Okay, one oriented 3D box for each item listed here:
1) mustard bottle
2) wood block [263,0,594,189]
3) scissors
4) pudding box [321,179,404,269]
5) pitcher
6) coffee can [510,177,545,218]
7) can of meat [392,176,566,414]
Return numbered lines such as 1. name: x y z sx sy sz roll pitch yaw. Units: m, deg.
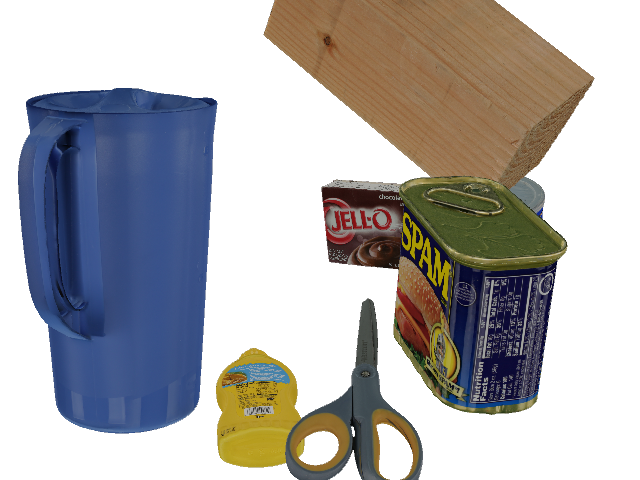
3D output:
1. mustard bottle: -0.074 0.185 1.251 0.096 0.058 0.191 -5 28 -4
2. wood block: 0.071 -0.128 0.746 0.090 0.206 0.091 -37 -18 -38
3. scissors: 0.013 0.102 0.732 0.096 0.016 0.202 -6 32 -10
4. pudding box: 0.059 -0.018 1.181 0.114 0.090 0.039 4 22 29
5. pitcher: -0.147 0.014 0.772 0.149 0.243 0.145 -4 15 -22
6. coffee can: 0.141 0.022 0.934 0.103 0.140 0.103 -3 26 1
7. can of meat: 0.073 0.025 0.524 0.057 0.084 0.102 -4 25 -14
